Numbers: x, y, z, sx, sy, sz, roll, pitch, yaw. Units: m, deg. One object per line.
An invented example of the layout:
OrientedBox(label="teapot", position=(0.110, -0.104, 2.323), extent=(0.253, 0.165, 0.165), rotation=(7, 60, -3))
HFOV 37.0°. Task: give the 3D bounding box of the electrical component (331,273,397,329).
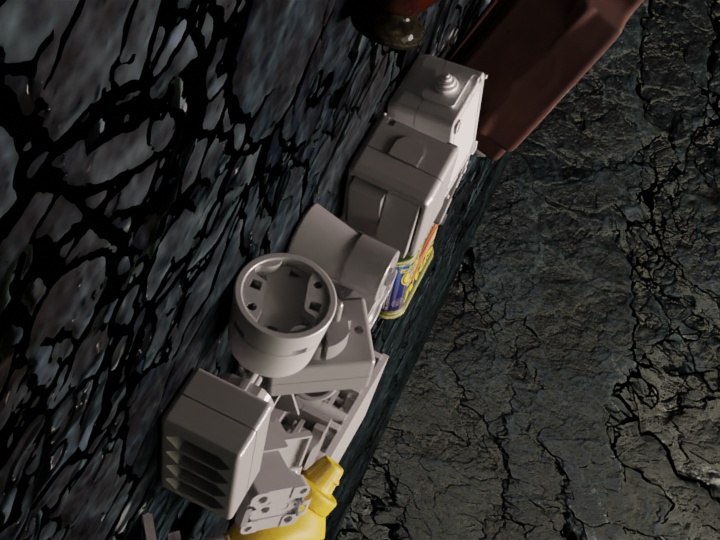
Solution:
OrientedBox(label="electrical component", position=(-0.016, 0.019, 0.747), extent=(0.078, 0.057, 0.058), rotation=(-57, 170, -43))

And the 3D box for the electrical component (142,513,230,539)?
OrientedBox(label="electrical component", position=(-0.108, 0.203, 0.648), extent=(0.121, 0.063, 0.078), rotation=(106, -28, -55))

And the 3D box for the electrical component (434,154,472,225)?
OrientedBox(label="electrical component", position=(0.056, -0.088, 0.906), extent=(0.096, 0.061, 0.061), rotation=(-67, 180, -69))

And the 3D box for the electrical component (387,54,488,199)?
OrientedBox(label="electrical component", position=(0.052, -0.111, 0.792), extent=(0.096, 0.061, 0.061), rotation=(92, 24, -54))

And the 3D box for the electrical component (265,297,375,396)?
OrientedBox(label="electrical component", position=(-0.026, 0.039, 0.661), extent=(0.076, 0.066, 0.047), rotation=(103, -20, -59))

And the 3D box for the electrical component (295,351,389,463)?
OrientedBox(label="electrical component", position=(-0.039, 0.138, 0.969), extent=(0.150, 0.062, 0.089), rotation=(-56, 169, -49))

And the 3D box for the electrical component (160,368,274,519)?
OrientedBox(label="electrical component", position=(-0.073, 0.084, 0.604), extent=(0.075, 0.047, 0.083), rotation=(-60, 171, -35))

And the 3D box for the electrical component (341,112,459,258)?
OrientedBox(label="electrical component", position=(0.025, -0.053, 0.768), extent=(0.061, 0.062, 0.096), rotation=(-61, 172, -26))

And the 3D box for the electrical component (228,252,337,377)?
OrientedBox(label="electrical component", position=(-0.045, 0.026, 0.586), extent=(0.055, 0.055, 0.047), rotation=(-59, 175, -37))

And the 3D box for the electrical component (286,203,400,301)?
OrientedBox(label="electrical component", position=(-0.009, -0.009, 0.671), extent=(0.044, 0.065, 0.044), rotation=(-62, 173, -15))

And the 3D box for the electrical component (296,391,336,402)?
OrientedBox(label="electrical component", position=(-0.036, 0.086, 0.902), extent=(0.044, 0.044, 0.065), rotation=(-64, 178, -2))

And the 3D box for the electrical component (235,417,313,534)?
OrientedBox(label="electrical component", position=(-0.067, 0.136, 0.707), extent=(0.081, 0.063, 0.042), rotation=(-4, 132, -33))

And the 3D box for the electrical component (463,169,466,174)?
OrientedBox(label="electrical component", position=(0.088, -0.125, 1.048), extent=(0.048, 0.048, 0.062), rotation=(99, 12, -66))

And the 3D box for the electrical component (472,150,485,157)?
OrientedBox(label="electrical component", position=(0.117, -0.183, 1.009), extent=(0.074, 0.052, 0.138), rotation=(40, 59, -40))

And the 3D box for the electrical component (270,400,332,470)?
OrientedBox(label="electrical component", position=(-0.066, 0.144, 0.822), extent=(0.050, 0.056, 0.089), rotation=(-54, 167, -55))
